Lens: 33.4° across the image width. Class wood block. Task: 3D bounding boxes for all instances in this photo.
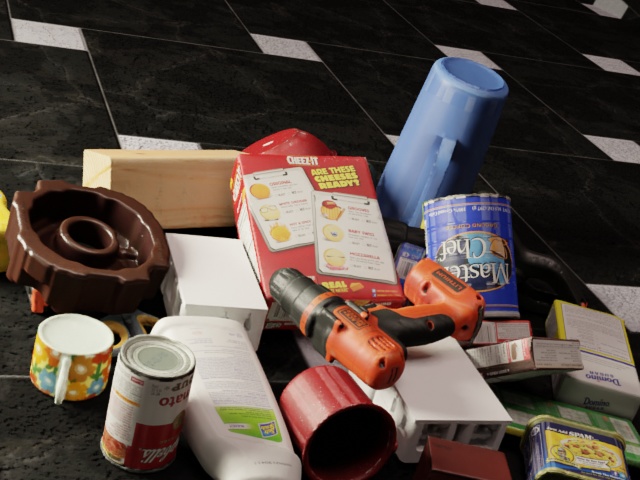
[{"bbox_3d":[-0.179,-0.064,1.318,0.205,0.090,0.091,-2,11,-32],"label":"wood block"}]

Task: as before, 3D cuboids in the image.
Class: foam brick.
[{"bbox_3d":[0.130,0.222,0.979,0.078,0.051,0.053,13,25,-5],"label":"foam brick"}]

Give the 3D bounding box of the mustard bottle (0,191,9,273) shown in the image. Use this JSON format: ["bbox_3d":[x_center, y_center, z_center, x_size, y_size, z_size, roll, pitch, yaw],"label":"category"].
[{"bbox_3d":[-0.398,-0.033,1.199,0.096,0.058,0.192,-3,31,-33],"label":"mustard bottle"}]

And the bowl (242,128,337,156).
[{"bbox_3d":[-0.060,-0.105,1.433,0.162,0.055,0.162,-23,17,7],"label":"bowl"}]

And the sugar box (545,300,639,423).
[{"bbox_3d":[0.319,0.140,1.257,0.093,0.048,0.176,16,29,1],"label":"sugar box"}]

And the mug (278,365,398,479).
[{"bbox_3d":[0.021,0.172,0.989,0.117,0.093,0.082,18,16,-31],"label":"mug"}]

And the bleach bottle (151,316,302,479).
[{"bbox_3d":[-0.084,0.167,0.965,0.102,0.068,0.251,3,30,-23],"label":"bleach bottle"}]

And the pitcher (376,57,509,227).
[{"bbox_3d":[0.166,-0.119,1.469,0.144,0.243,0.149,-6,40,-36],"label":"pitcher"}]

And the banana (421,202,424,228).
[{"bbox_3d":[0.210,0.018,1.418,0.197,0.070,0.037,23,36,-10],"label":"banana"}]

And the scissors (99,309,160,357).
[{"bbox_3d":[-0.223,0.074,1.128,0.096,0.016,0.202,-11,30,-34],"label":"scissors"}]

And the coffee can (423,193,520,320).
[{"bbox_3d":[0.174,0.025,1.233,0.103,0.140,0.103,-3,-9,-1],"label":"coffee can"}]

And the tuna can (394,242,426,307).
[{"bbox_3d":[0.102,0.046,1.280,0.034,0.086,0.086,17,26,8],"label":"tuna can"}]

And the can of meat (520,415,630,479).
[{"bbox_3d":[0.249,0.224,1.035,0.102,0.057,0.084,14,28,0],"label":"can of meat"}]

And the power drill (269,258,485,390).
[{"bbox_3d":[0.062,0.072,1.098,0.187,0.057,0.185,-15,41,-38],"label":"power drill"}]

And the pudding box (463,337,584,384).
[{"bbox_3d":[0.218,0.130,1.149,0.090,0.039,0.113,-18,-15,37],"label":"pudding box"}]

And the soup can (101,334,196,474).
[{"bbox_3d":[-0.150,0.142,0.930,0.068,0.102,0.068,13,25,-6],"label":"soup can"}]

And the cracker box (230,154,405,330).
[{"bbox_3d":[-0.008,0.002,1.238,0.164,0.072,0.214,0,51,-18],"label":"cracker box"}]

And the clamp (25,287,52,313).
[{"bbox_3d":[-0.262,0.028,1.170,0.120,0.039,0.171,4,31,3],"label":"clamp"}]

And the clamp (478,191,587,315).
[{"bbox_3d":[0.241,0.042,1.358,0.210,0.165,0.036,36,48,-6],"label":"clamp"}]

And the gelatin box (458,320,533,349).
[{"bbox_3d":[0.185,0.113,1.210,0.089,0.073,0.030,2,73,-27],"label":"gelatin box"}]
